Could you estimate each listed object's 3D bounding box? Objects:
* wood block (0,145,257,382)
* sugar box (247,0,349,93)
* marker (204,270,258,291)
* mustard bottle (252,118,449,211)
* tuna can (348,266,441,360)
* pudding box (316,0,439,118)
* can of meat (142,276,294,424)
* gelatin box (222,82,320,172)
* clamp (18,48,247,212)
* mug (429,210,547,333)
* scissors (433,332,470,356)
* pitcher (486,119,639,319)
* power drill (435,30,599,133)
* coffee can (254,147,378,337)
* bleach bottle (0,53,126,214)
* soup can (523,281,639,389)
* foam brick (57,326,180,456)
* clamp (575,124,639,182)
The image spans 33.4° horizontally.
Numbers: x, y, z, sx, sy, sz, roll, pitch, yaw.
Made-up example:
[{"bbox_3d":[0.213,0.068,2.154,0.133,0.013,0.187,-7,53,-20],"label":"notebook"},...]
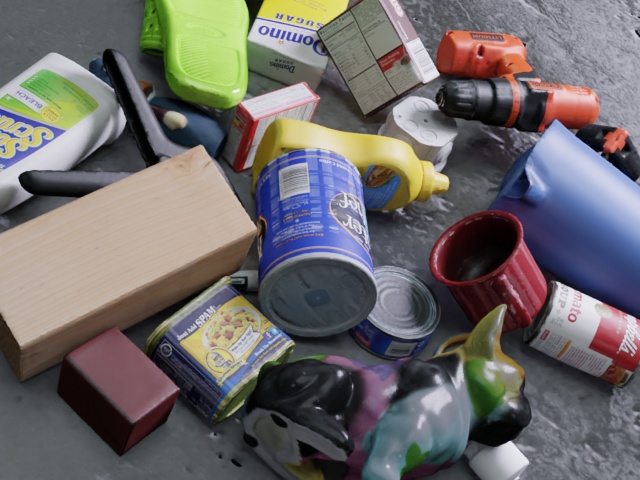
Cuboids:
[{"bbox_3d":[-0.167,0.017,0.855,0.205,0.090,0.091,-28,75,-25],"label":"wood block"},{"bbox_3d":[-0.024,-0.248,1.212,0.093,0.048,0.176,20,45,-5],"label":"sugar box"},{"bbox_3d":[-0.110,0.036,0.945,0.121,0.020,0.020,1,50,-21],"label":"marker"},{"bbox_3d":[0.035,-0.067,1.041,0.191,0.096,0.058,8,58,-17],"label":"mustard bottle"},{"bbox_3d":[0.067,0.066,0.981,0.086,0.034,0.086,12,47,-13],"label":"tuna can"},{"bbox_3d":[0.061,-0.201,1.145,0.039,0.090,0.113,-32,94,-51],"label":"pudding box"},{"bbox_3d":[-0.082,0.092,0.882,0.084,0.058,0.101,41,48,12],"label":"can of meat"},{"bbox_3d":[-0.050,-0.114,1.064,0.089,0.073,0.030,-25,63,-37],"label":"gelatin box"},{"bbox_3d":[-0.154,-0.052,0.955,0.210,0.036,0.164,42,58,-13],"label":"clamp"},{"bbox_3d":[0.164,0.039,0.986,0.093,0.081,0.117,-35,34,2],"label":"mug"},{"bbox_3d":[0.097,0.141,0.940,0.201,0.016,0.096,-26,64,-37],"label":"scissors"},{"bbox_3d":[0.292,-0.003,1.082,0.243,0.145,0.149,37,59,7],"label":"pitcher"},{"bbox_3d":[0.194,-0.177,1.191,0.184,0.057,0.188,4,30,-17],"label":"power drill"},{"bbox_3d":[-0.006,0.001,0.954,0.102,0.103,0.140,10,44,-15],"label":"coffee can"},{"bbox_3d":[-0.283,-0.065,0.935,0.102,0.068,0.250,35,49,4],"label":"bleach bottle"},{"bbox_3d":[0.253,0.089,1.015,0.102,0.069,0.068,25,46,1],"label":"soup can"},{"bbox_3d":[-0.158,0.117,0.831,0.078,0.053,0.051,42,48,14],"label":"foam brick"},{"bbox_3d":[0.296,-0.088,1.146,0.120,0.171,0.039,31,80,21],"label":"clamp"}]
